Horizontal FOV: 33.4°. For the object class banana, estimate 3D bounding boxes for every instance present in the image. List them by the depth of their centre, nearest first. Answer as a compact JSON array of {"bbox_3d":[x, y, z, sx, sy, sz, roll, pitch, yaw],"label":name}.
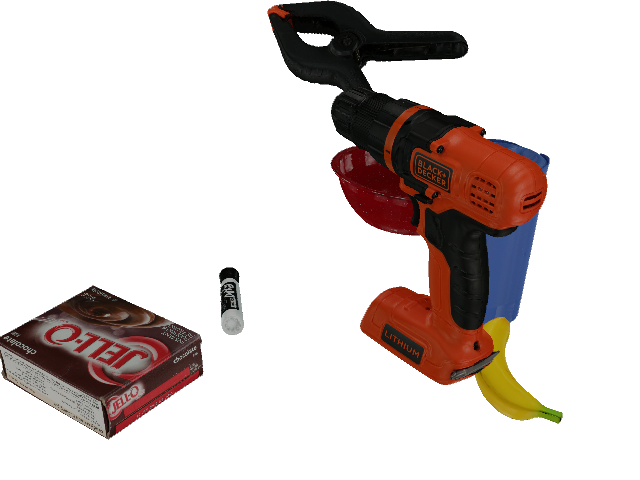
[{"bbox_3d":[0.200,0.142,1.173,0.069,0.037,0.198,11,27,-15],"label":"banana"}]

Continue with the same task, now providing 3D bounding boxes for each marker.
[{"bbox_3d":[-0.080,0.052,0.950,0.020,0.020,0.121,0,19,-6],"label":"marker"}]

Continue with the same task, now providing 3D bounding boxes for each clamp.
[{"bbox_3d":[0.035,-0.161,0.897,0.172,0.120,0.039,39,-23,23],"label":"clamp"}]

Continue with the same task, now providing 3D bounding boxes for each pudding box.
[{"bbox_3d":[-0.150,0.080,0.728,0.114,0.039,0.089,18,33,34],"label":"pudding box"}]

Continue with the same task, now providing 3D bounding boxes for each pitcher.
[{"bbox_3d":[0.220,-0.007,1.445,0.149,0.243,0.145,5,23,3],"label":"pitcher"}]

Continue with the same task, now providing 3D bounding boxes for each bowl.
[{"bbox_3d":[0.089,-0.048,1.095,0.162,0.055,0.162,5,23,-2],"label":"bowl"}]

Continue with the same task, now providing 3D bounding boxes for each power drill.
[{"bbox_3d":[0.071,-0.005,0.765,0.057,0.188,0.185,-22,39,-33],"label":"power drill"}]
